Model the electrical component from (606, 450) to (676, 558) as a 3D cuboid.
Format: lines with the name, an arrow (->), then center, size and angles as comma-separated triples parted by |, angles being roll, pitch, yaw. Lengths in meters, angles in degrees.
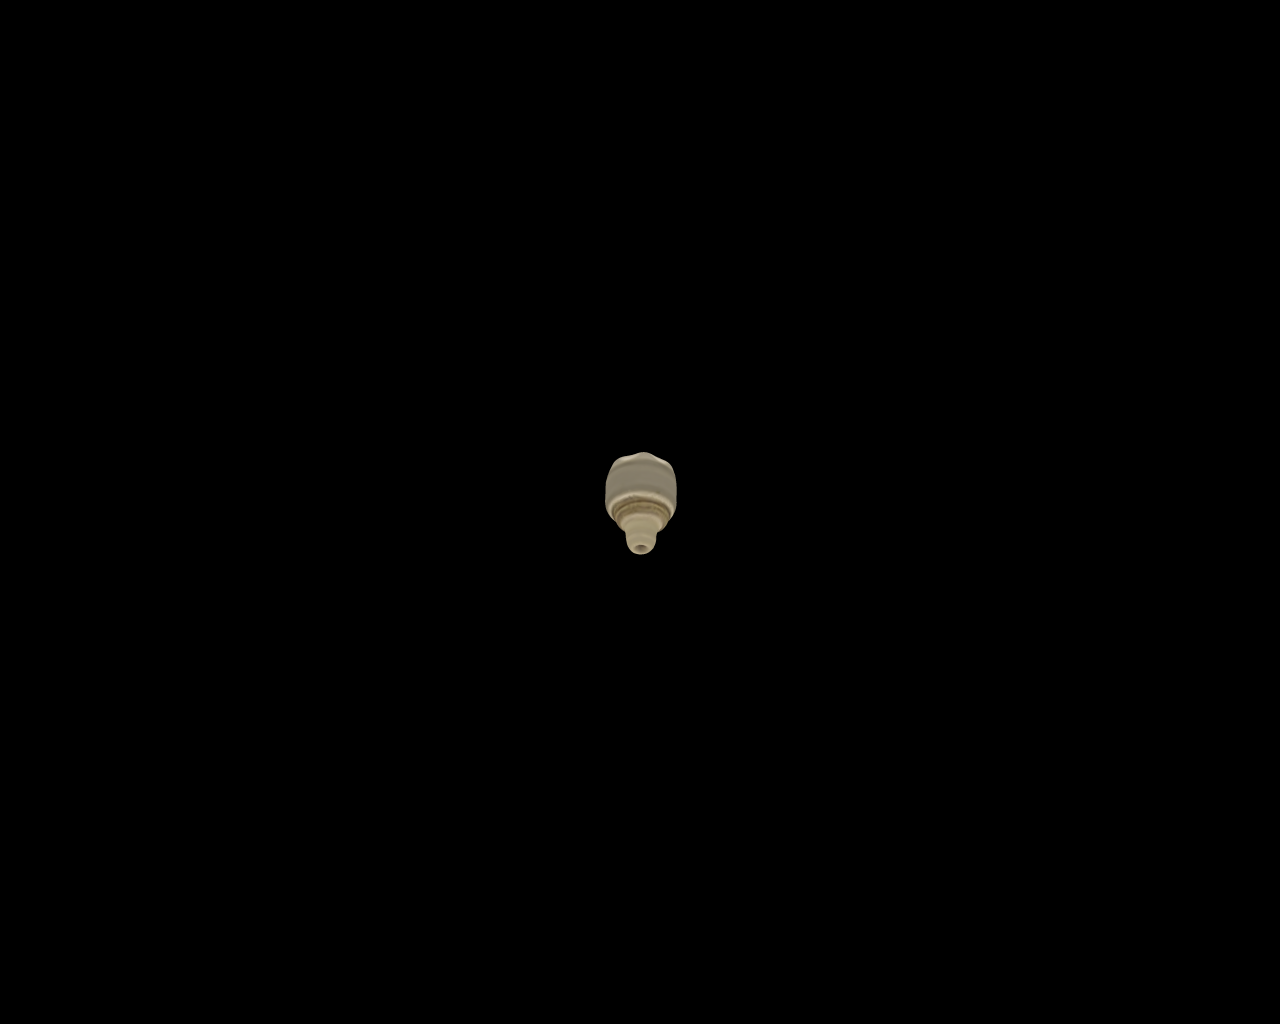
electrical component -> 0.001, -0.003, 0.650 | 0.043, 0.062, 0.043 | 0, -35, 0
